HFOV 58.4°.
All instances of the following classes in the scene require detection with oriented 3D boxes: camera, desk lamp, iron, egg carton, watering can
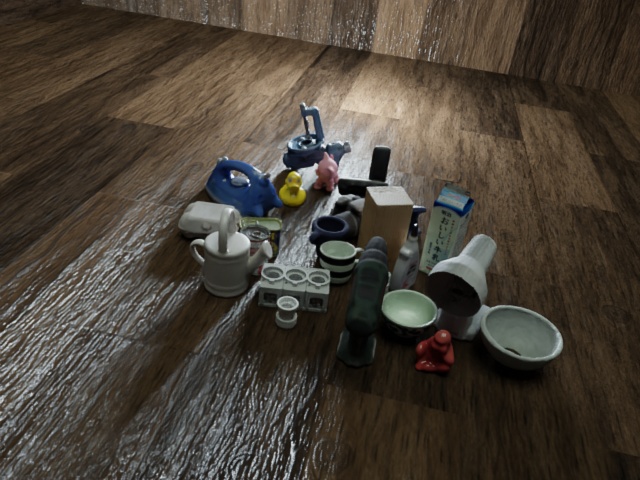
[{"bbox_3d":[0.077,-0.060,1.513,0.137,0.101,0.142,-19,41,-35],"label":"camera"},{"bbox_3d":[0.300,0.104,1.199,0.117,0.213,0.204,24,36,24],"label":"desk lamp"},{"bbox_3d":[-0.224,-0.159,1.566,0.257,0.141,0.119,27,37,28],"label":"iron"},{"bbox_3d":[-0.276,-0.044,1.444,0.150,0.069,0.107,8,32,0],"label":"egg carton"},{"bbox_3d":[-0.193,0.020,1.245,0.173,0.194,0.100,-3,34,-15],"label":"watering can"}]

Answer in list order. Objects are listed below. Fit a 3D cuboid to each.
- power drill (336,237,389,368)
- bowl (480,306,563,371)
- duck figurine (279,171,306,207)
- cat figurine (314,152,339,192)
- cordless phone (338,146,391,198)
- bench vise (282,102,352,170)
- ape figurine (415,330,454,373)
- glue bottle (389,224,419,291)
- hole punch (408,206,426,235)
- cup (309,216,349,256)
[{"bbox_3d":[0.086,0.131,1.116,0.075,0.208,0.229,10,33,5],"label":"power drill"},{"bbox_3d":[0.404,0.213,1.179,0.167,0.075,0.167,5,33,-3],"label":"bowl"},{"bbox_3d":[-0.077,-0.156,1.644,0.077,0.086,0.104,2,33,-8],"label":"duck figurine"},{"bbox_3d":[0.024,-0.212,1.723,0.067,0.118,0.128,12,33,7],"label":"cat figurine"},{"bbox_3d":[0.130,-0.193,1.653,0.147,0.185,0.094,4,33,-5],"label":"cordless phone"},{"bbox_3d":[-0.009,-0.323,1.794,0.208,0.220,0.121,-7,35,-22],"label":"bench vise"},{"bbox_3d":[0.232,0.215,1.125,0.076,0.092,0.077,-22,42,-37],"label":"ape figurine"},{"bbox_3d":[0.203,0.039,1.317,0.037,0.173,0.078,28,38,29],"label":"glue bottle"},{"bbox_3d":[0.220,-0.068,1.564,0.109,0.091,0.100,-8,35,-22],"label":"hole punch"},{"bbox_3d":[0.013,0.005,1.404,0.091,0.095,0.118,28,38,29],"label":"cup"}]
